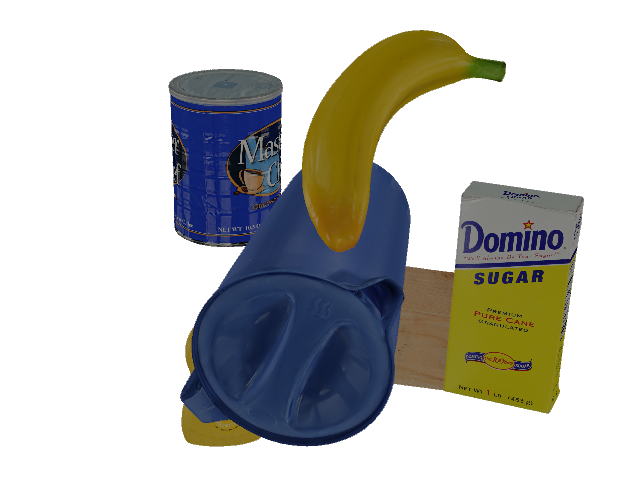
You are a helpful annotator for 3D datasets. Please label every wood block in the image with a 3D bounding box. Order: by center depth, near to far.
[{"bbox_3d":[0.042,0.079,1.066,0.206,0.090,0.090,7,28,2],"label":"wood block"}]

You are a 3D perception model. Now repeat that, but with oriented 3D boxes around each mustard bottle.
[{"bbox_3d":[-0.108,0.141,1.231,0.096,0.192,0.058,0,18,-14],"label":"mustard bottle"}]

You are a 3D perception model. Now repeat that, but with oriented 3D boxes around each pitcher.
[{"bbox_3d":[-0.007,0.034,0.786,0.149,0.145,0.242,8,27,7],"label":"pitcher"}]

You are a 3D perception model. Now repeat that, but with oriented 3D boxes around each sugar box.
[{"bbox_3d":[0.154,0.046,0.865,0.093,0.176,0.048,9,23,19],"label":"sugar box"}]

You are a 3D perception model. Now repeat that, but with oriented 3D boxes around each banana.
[{"bbox_3d":[0.034,-0.068,0.577,0.070,0.037,0.197,24,47,20],"label":"banana"}]

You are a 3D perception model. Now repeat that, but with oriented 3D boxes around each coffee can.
[{"bbox_3d":[-0.086,-0.078,0.988,0.103,0.140,0.103,1,23,-1],"label":"coffee can"}]
